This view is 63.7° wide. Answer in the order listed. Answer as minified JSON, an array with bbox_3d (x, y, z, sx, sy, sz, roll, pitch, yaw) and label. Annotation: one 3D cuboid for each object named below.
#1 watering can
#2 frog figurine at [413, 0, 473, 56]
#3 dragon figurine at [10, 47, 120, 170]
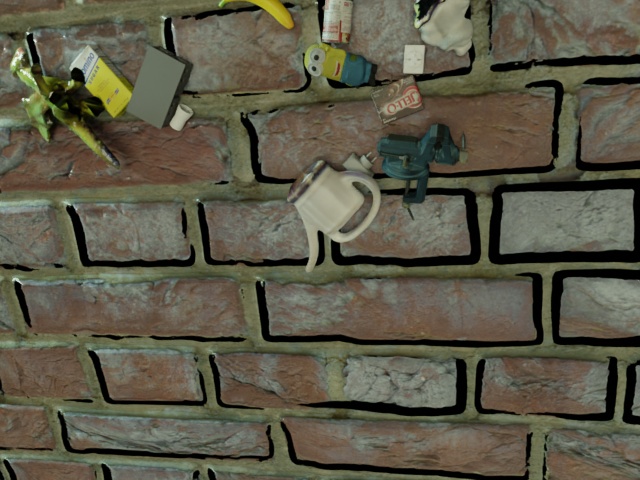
[{"bbox_3d":[0.004,-0.069,1.380,0.224,0.106,0.342,42,119,-5],"label":"watering can"},{"bbox_3d":[0.298,-0.511,1.196,0.158,0.125,0.136,23,107,-37],"label":"frog figurine"},{"bbox_3d":[-0.716,-0.345,1.416,0.241,0.124,0.407,-16,106,43],"label":"dragon figurine"}]
